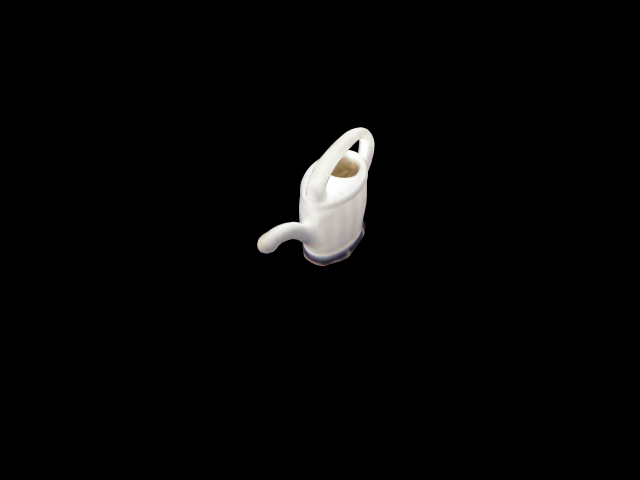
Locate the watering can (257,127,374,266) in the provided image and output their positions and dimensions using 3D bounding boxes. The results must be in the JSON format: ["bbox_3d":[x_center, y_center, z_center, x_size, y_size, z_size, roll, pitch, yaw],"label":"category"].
[{"bbox_3d":[0.003,-0.043,0.850,0.104,0.219,0.355,22,50,20],"label":"watering can"}]
